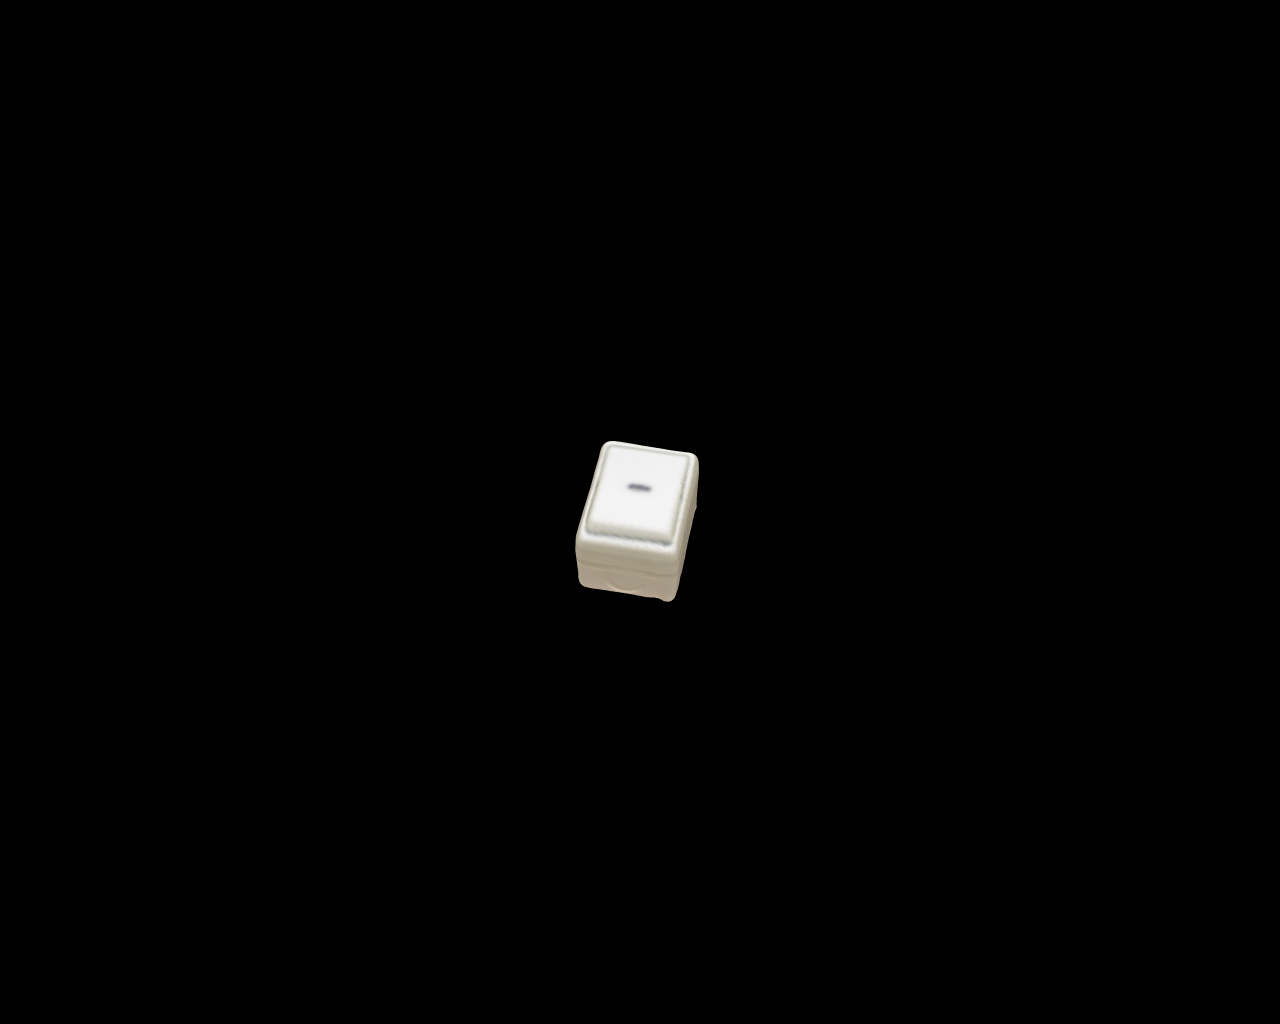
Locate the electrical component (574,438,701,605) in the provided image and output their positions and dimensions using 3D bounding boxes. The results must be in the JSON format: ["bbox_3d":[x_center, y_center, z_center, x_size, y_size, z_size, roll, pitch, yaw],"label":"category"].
[{"bbox_3d":[0.001,-0.003,0.650,0.062,0.096,0.061,9,-36,7],"label":"electrical component"}]
